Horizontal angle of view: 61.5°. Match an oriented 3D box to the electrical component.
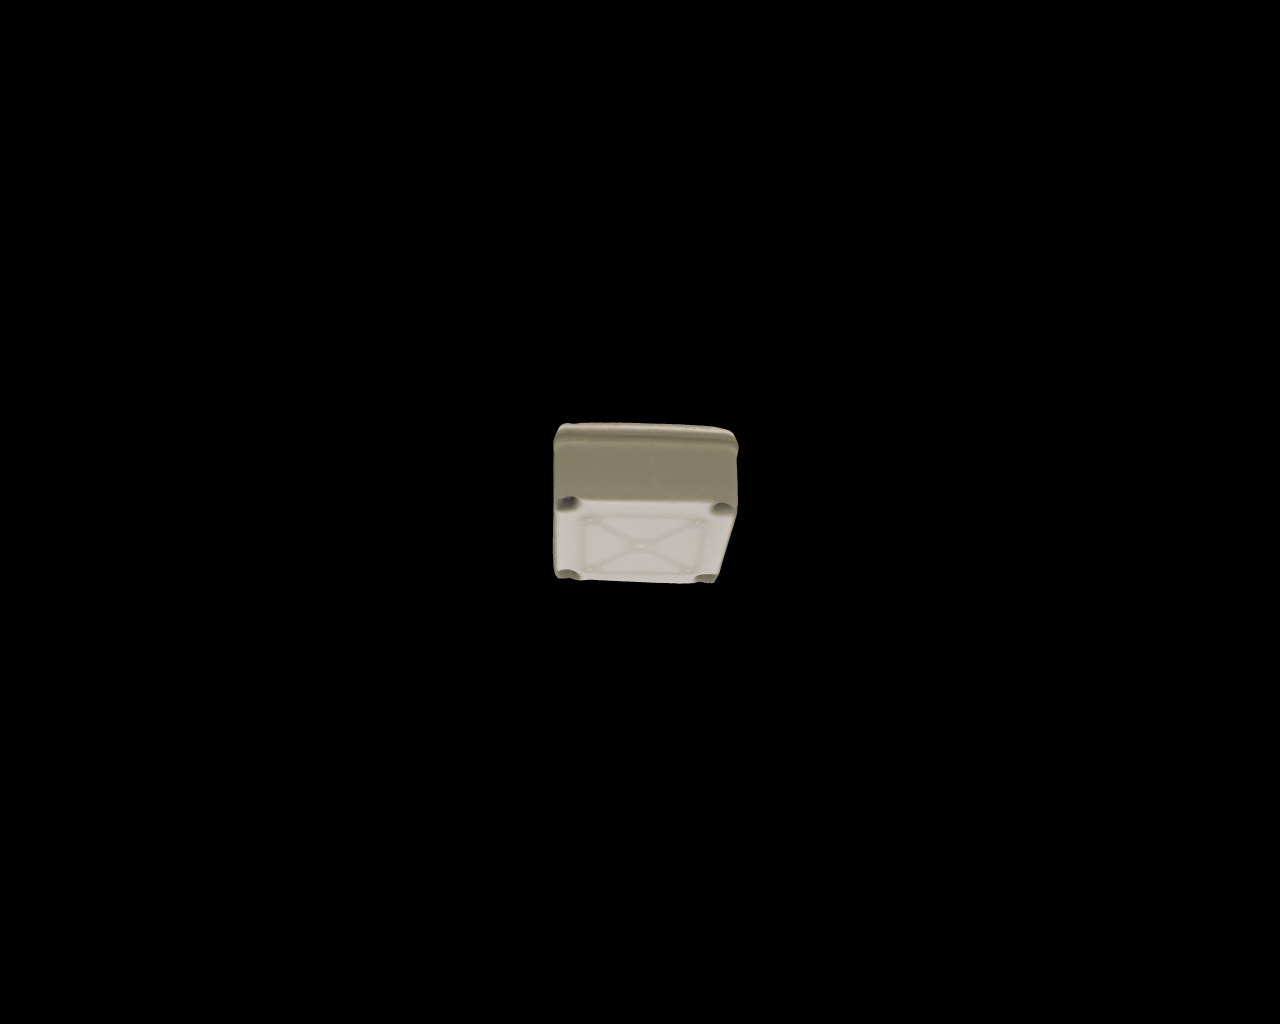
[{"bbox_3d":[0.001,-0.003,0.650,0.109,0.056,0.108,2,-31,-3],"label":"electrical component"}]
